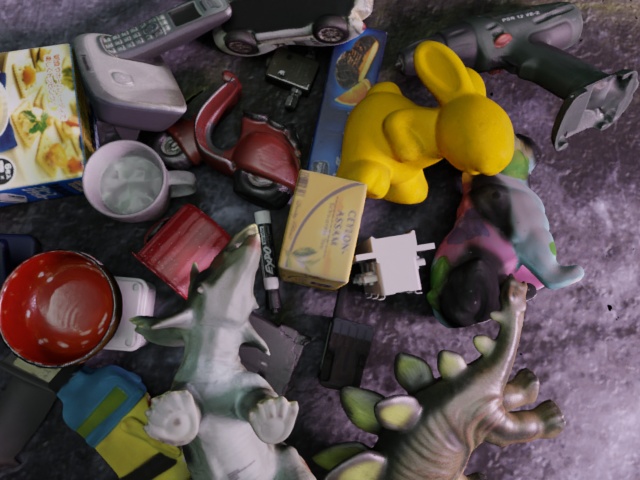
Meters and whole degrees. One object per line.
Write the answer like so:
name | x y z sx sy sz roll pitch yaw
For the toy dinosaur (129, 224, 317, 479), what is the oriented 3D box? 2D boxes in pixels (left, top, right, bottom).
toy dinosaur | -0.070 0.196 0.491 0.131 0.192 0.404 -16 99 -14

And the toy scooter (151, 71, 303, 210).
toy scooter | -0.093 -0.121 0.623 0.184 0.075 0.135 22 80 5

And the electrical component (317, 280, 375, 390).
electrical component | 0.031 0.106 0.599 0.048 0.075 0.119 15 79 0

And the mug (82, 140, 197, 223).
mug | -0.191 -0.058 0.591 0.110 0.107 0.080 -11 85 -9

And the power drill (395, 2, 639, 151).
power drill | 0.231 -0.192 0.618 0.232 0.085 0.207 -22 47 -14

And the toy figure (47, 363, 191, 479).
toy figure | -0.207 0.196 0.569 0.180 0.082 0.089 40 101 -5

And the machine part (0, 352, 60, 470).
machine part | -0.327 0.178 0.587 0.084 0.039 0.139 24 80 -8

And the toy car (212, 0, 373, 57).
toy car | -0.035 -0.259 0.622 0.202 0.056 0.073 2 82 23

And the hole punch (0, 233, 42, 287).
hole punch | -0.375 0.047 0.577 0.142 0.092 0.115 1 86 -7

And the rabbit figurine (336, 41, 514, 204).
rabbit figurine | 0.121 -0.111 0.555 0.121 0.173 0.162 19 83 -44

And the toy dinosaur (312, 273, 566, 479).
toy dinosaur | 0.092 0.247 0.545 0.198 0.105 0.471 20 97 -7

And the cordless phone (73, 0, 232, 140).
cordless phone | -0.168 -0.199 0.596 0.184 0.088 0.147 -29 55 -4

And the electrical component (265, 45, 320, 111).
electrical component | -0.036 -0.207 0.662 0.063 0.021 0.094 20 83 0

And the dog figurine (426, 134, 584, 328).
dog figurine | 0.180 -0.029 0.611 0.192 0.108 0.219 -23 80 -3

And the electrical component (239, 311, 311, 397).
electrical component | -0.087 0.142 0.594 0.115 0.058 0.134 25 81 3

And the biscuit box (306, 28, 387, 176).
biscuit box | 0.029 -0.149 0.638 0.063 0.059 0.202 12 82 -1

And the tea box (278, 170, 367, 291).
tea box | -0.001 -0.002 0.562 0.068 0.169 0.098 13 83 0
